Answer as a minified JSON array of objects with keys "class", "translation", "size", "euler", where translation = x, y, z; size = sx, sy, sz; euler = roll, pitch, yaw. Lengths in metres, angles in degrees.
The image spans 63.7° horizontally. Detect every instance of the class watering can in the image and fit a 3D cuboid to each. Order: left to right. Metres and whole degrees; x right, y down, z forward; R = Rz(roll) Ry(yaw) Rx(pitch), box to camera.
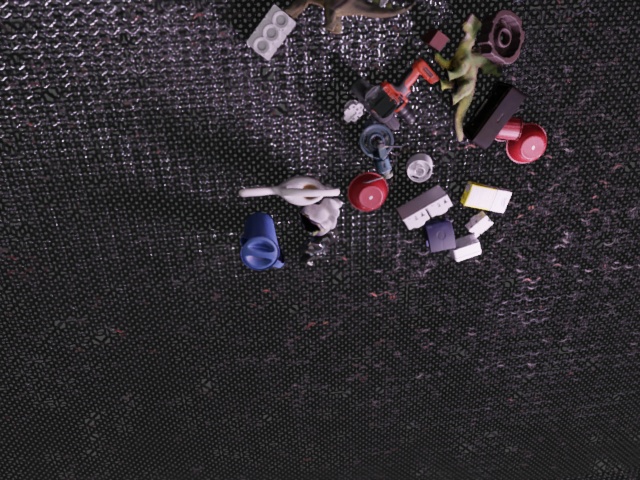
[{"class":"watering can","translation":[-0.107,-0.176,1.821],"size":[0.348,0.103,0.226],"euler":[0,8,-6]}]

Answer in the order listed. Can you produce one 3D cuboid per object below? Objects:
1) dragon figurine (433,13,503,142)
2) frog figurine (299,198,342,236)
[{"class":"dragon figurine","translation":[0.533,-0.569,1.785],"size":[0.243,0.403,0.124],"euler":[-23,27,-5]},{"class":"frog figurine","translation":[0.006,-0.098,1.939],"size":[0.138,0.119,0.162],"euler":[27,52,22]}]
